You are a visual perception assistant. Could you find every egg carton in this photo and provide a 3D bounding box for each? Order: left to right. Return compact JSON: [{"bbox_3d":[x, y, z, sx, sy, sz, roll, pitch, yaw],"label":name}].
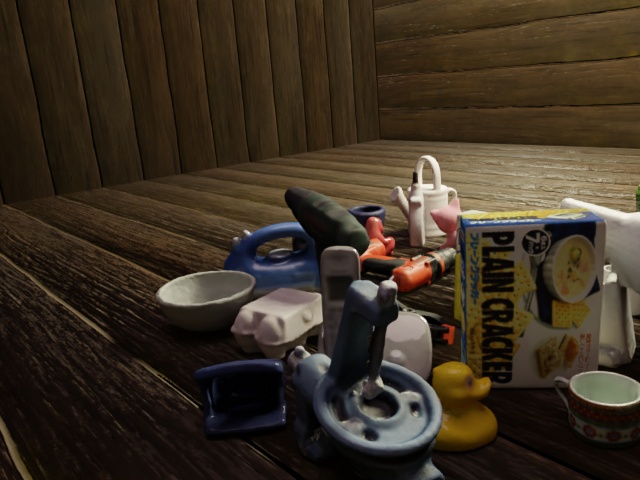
[{"bbox_3d":[-0.056,0.126,0.885,0.107,0.069,0.151,7,19,35],"label":"egg carton"}]

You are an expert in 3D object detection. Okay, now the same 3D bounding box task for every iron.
[{"bbox_3d":[-0.084,0.031,1.100,0.258,0.141,0.118,-5,15,-2],"label":"iron"}]

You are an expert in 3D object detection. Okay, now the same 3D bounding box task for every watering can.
[{"bbox_3d":[0.259,-0.108,1.411,0.173,0.194,0.100,-18,21,-41],"label":"watering can"}]

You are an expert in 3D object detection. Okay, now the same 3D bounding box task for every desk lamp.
[{"bbox_3d":[0.382,0.053,0.755,0.202,0.214,0.118,6,19,34],"label":"desk lamp"}]

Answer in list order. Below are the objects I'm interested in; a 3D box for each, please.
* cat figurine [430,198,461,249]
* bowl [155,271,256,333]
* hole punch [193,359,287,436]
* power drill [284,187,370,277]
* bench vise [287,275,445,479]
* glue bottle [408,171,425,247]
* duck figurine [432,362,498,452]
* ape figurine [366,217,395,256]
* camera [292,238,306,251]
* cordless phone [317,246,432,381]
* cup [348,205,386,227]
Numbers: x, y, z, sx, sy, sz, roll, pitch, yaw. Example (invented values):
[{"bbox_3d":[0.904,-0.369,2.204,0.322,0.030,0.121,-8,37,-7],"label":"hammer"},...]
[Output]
[{"bbox_3d":[0.301,-0.030,1.259,0.067,0.118,0.127,-13,18,-28],"label":"cat figurine"},{"bbox_3d":[-0.187,0.111,0.967,0.167,0.075,0.167,-4,15,1],"label":"bowl"},{"bbox_3d":[-0.095,0.171,0.691,0.108,0.091,0.101,-6,15,-4],"label":"hole punch"},{"bbox_3d":[0.005,0.023,0.980,0.076,0.208,0.228,-13,18,-28],"label":"power drill"},{"bbox_3d":[0.023,0.133,0.552,0.206,0.220,0.122,7,19,36],"label":"bench vise"},{"bbox_3d":[0.225,-0.075,1.337,0.037,0.173,0.078,-2,16,9],"label":"glue bottle"},{"bbox_3d":[0.140,0.174,0.623,0.104,0.086,0.077,-3,16,4],"label":"duck figurine"},{"bbox_3d":[0.123,-0.006,1.272,0.076,0.092,0.077,-16,19,-36],"label":"ape figurine"},{"bbox_3d":[0.011,0.004,1.247,0.143,0.101,0.136,-6,15,-4],"label":"camera"},{"bbox_3d":[0.067,0.098,0.733,0.147,0.185,0.094,-3,16,5],"label":"cordless phone"},{"bbox_3d":[0.098,-0.028,1.352,0.117,0.095,0.092,-3,16,6],"label":"cup"}]
